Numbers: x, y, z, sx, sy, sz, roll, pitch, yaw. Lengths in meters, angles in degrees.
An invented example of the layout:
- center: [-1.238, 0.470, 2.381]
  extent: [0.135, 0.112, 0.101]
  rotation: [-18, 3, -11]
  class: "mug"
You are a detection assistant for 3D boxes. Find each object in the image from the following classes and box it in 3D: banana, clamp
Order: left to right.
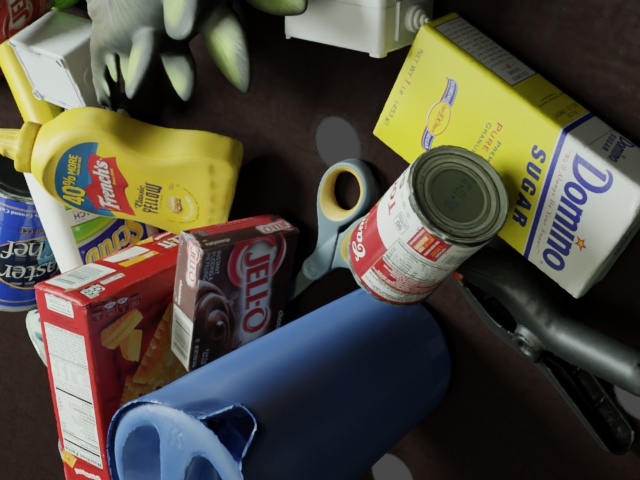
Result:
- center: [-0.268, -0.150, 0.965]
  extent: [0.037, 0.069, 0.198]
  rotation: [-21, 102, 2]
  class: "banana"
- center: [0.149, 0.059, 0.682]
  extent: [0.171, 0.039, 0.120]
  rotation: [45, 156, 16]
  class: "clamp"

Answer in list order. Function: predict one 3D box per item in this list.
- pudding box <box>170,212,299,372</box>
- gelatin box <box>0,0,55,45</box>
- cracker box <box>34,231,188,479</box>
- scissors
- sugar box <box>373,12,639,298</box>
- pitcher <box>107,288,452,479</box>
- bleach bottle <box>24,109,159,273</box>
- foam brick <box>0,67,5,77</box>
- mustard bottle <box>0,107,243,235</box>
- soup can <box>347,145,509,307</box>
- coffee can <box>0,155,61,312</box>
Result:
- center: [-0.068, 0.039, 0.835]
  extent: [0.039, 0.089, 0.114]
  rotation: [41, 131, 40]
  class: "pudding box"
- center: [-0.248, -0.209, 0.858]
  extent: [0.030, 0.073, 0.089]
  rotation: [30, 142, 13]
  class: "gelatin box"
- center: [-0.138, 0.113, 0.895]
  extent: [0.072, 0.163, 0.214]
  rotation: [15, 118, 39]
  class: "cracker box"
- center: [-0.005, 0.001, 0.831]
  extent: [0.202, 0.016, 0.096]
  rotation: [-20, 91, 46]
  class: "scissors"
- center: [0.122, -0.054, 0.672]
  extent: [0.176, 0.048, 0.093]
  rotation: [43, 135, 21]
  class: "sugar box"
- center: [-0.020, 0.128, 0.742]
  extent: [0.149, 0.242, 0.145]
  rotation: [2, 110, 41]
  class: "pitcher"
- center: [-0.177, 0.018, 0.945]
  extent: [0.068, 0.102, 0.251]
  rotation: [17, 129, 61]
  class: "bleach bottle"
- center: [-0.328, -0.179, 1.010]
  extent: [0.078, 0.051, 0.053]
  rotation: [5, 111, 40]
  class: "foam brick"
- center: [-0.161, -0.057, 0.843]
  extent: [0.191, 0.058, 0.096]
  rotation: [13, 139, -4]
  class: "mustard bottle"
- center: [0.066, -0.007, 0.671]
  extent: [0.068, 0.068, 0.102]
  rotation: [54, 150, 9]
  class: "soup can"
- center: [-0.286, -0.017, 1.009]
  extent: [0.103, 0.102, 0.140]
  rotation: [40, 130, 21]
  class: "coffee can"
